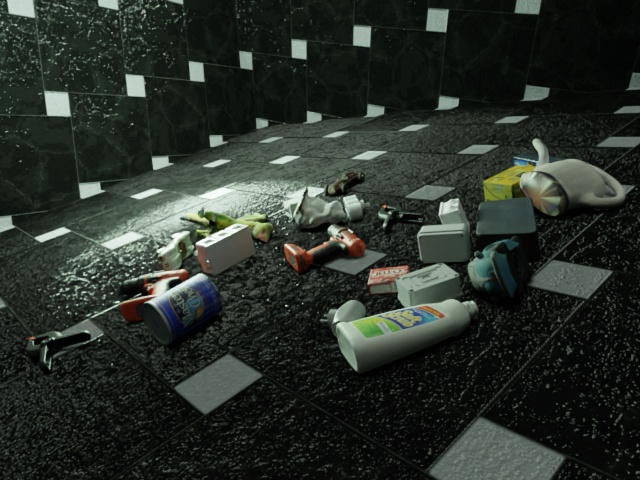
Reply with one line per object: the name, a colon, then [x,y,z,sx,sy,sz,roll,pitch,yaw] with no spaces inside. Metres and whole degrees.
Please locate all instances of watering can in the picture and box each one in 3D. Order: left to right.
watering can: [0.635,-0.171,1.385,0.225,0.101,0.354,-17,39,-18]

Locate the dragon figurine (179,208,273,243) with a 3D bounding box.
dragon figurine: [-0.290,-0.055,1.701,0.243,0.121,0.413,-5,16,-33]

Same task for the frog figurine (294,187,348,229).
frog figurine: [0.005,-0.080,1.594,0.159,0.121,0.139,25,13,-3]
